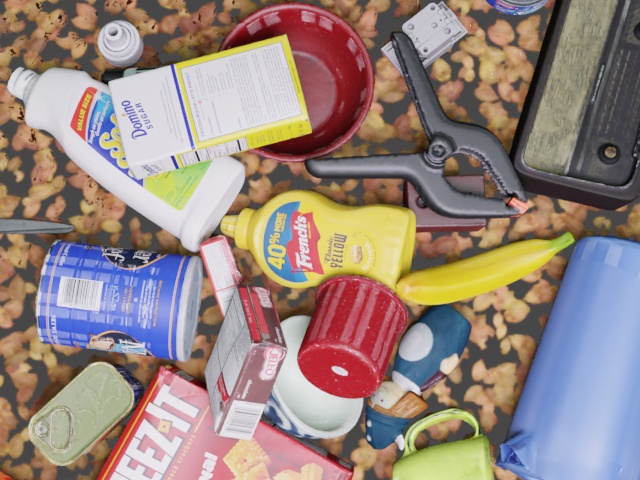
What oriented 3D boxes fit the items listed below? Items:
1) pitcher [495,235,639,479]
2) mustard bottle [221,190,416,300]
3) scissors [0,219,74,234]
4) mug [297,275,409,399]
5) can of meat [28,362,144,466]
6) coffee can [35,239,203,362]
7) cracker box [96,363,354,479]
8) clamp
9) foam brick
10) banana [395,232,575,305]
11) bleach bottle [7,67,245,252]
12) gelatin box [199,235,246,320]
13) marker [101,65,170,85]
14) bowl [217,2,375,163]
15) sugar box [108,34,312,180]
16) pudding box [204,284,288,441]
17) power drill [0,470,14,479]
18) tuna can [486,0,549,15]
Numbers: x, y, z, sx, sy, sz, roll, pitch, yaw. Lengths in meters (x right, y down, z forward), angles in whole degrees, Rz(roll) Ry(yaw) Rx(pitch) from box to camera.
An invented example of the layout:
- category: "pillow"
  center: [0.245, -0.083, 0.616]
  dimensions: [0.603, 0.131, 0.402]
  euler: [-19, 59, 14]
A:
- category: "pitcher"
  center: [0.271, 0.128, 1.015]
  dimensions: [0.145, 0.149, 0.243]
  euler: [16, 81, 17]
- category: "mustard bottle"
  center: [-0.007, 0.001, 1.042]
  dimensions: [0.192, 0.058, 0.096]
  euler: [11, 101, 18]
- category: "scissors"
  center: [-0.358, 0.002, 1.078]
  dimensions: [0.202, 0.016, 0.096]
  euler: [17, 86, 2]
- category: "mug"
  center: [0.030, 0.101, 0.999]
  dimensions: [0.093, 0.117, 0.081]
  euler: [5, 46, 20]
- category: "can of meat"
  center: [-0.221, 0.165, 1.026]
  dimensions: [0.102, 0.084, 0.057]
  euler: [-43, 85, -4]
- category: "coffee can"
  center: [-0.190, 0.058, 1.028]
  dimensions: [0.140, 0.103, 0.103]
  euler: [7, 84, 1]
- category: "cracker box"
  center: [-0.097, 0.241, 1.024]
  dimensions: [0.214, 0.072, 0.164]
  euler: [29, 84, 4]
- category: "clamp"
  center: [0.112, -0.093, 1.023]
  dimensions: [0.210, 0.036, 0.164]
  euler: [26, 86, 3]
- category: "foam brick"
  center: [0.122, -0.036, 1.061]
  dimensions: [0.078, 0.051, 0.053]
  euler: [-2, 84, 0]
- category: "banana"
  center: [0.150, 0.029, 1.035]
  dimensions: [0.197, 0.070, 0.037]
  euler: [-17, 63, -22]
- category: "bleach bottle"
  center: [-0.204, -0.093, 1.060]
  dimensions: [0.251, 0.068, 0.102]
  euler: [30, 73, 6]
- category: "gelatin box"
  center: [-0.089, 0.043, 1.044]
  dimensions: [0.030, 0.073, 0.089]
  euler: [-19, 84, -2]
- category: "marker"
  center: [-0.166, -0.166, 1.075]
  dimensions: [0.121, 0.020, 0.020]
  euler: [-1, 84, 19]
- category: "bowl"
  center: [-0.027, -0.153, 1.072]
  dimensions: [0.162, 0.055, 0.162]
  euler: [0, 84, 0]
- category: "sugar box"
  center: [-0.104, -0.126, 1.013]
  dimensions: [0.176, 0.048, 0.093]
  euler: [-15, 73, 0]
- category: "pudding box"
  center: [-0.069, 0.110, 0.969]
  dimensions: [0.039, 0.090, 0.114]
  euler: [12, 120, -21]
- category: "power drill"
  center: [-0.283, 0.238, 0.981]
  dimensions: [0.188, 0.184, 0.057]
  euler: [37, 63, 12]
- category: "tuna can"
  center: [0.204, -0.276, 1.094]
  dimensions: [0.086, 0.034, 0.086]
  euler: [0, 84, 0]
